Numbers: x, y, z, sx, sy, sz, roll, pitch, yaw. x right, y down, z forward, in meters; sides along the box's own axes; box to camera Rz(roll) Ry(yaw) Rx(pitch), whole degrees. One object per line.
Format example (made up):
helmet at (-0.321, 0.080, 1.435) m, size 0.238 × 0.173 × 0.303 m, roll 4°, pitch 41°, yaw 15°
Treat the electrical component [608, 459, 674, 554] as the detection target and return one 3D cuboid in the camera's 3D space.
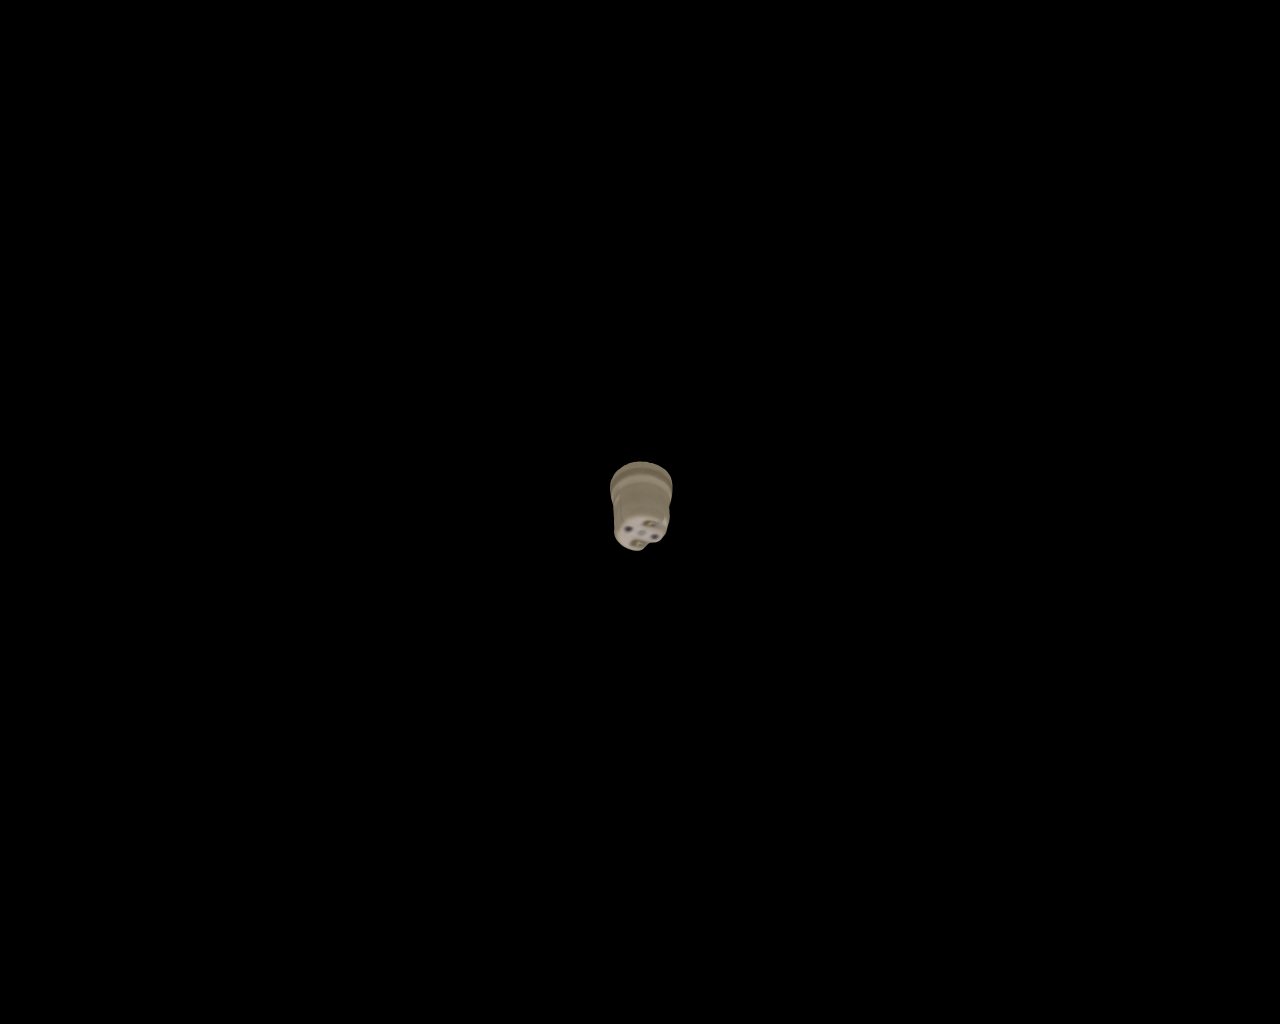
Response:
electrical component at (0.001, -0.003, 0.650) m, size 0.040 × 0.040 × 0.046 m, roll 0°, pitch 43°, yaw 0°
